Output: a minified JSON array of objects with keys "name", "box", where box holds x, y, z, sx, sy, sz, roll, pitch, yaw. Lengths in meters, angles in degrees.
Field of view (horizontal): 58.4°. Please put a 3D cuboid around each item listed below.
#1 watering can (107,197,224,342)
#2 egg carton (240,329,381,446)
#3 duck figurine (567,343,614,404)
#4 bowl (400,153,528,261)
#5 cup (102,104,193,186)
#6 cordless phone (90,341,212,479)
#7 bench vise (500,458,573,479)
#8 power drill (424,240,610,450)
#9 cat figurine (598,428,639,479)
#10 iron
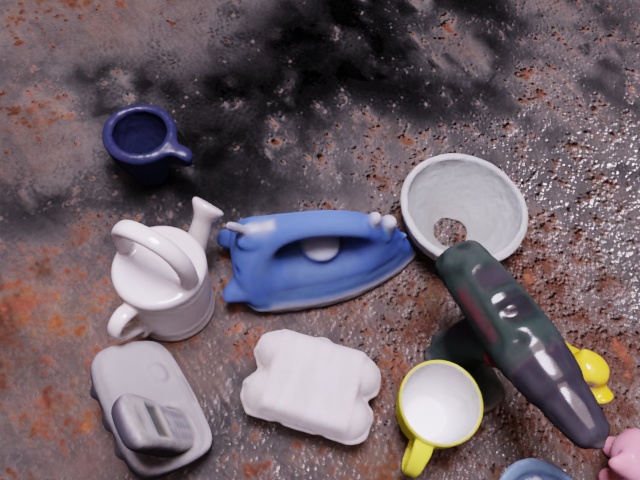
[{"name":"watering can","box":[-0.171,0.028,0.627,0.101,0.194,0.173,10,63,-1]},{"name":"egg carton","box":[-0.008,0.164,0.646,0.150,0.069,0.107,15,63,2]},{"name":"duck figurine","box":[0.301,0.154,0.676,0.078,0.086,0.104,-22,67,-16]},{"name":"bowl","box":[0.182,-0.028,0.761,0.167,0.075,0.167,3,63,-5]},{"name":"cup","box":[-0.215,-0.110,0.748,0.117,0.095,0.092,23,63,6]},{"name":"cordless phone","box":[-0.177,0.156,0.567,0.094,0.185,0.147,-30,70,-19]},{"name":"bench vise","box":[0.189,0.284,0.522,0.208,0.220,0.121,-30,70,-19]},{"name":"power drill","box":[0.187,0.123,0.610,0.076,0.208,0.229,-21,67,-15]},{"name":"cat figurine","box":[0.362,0.245,0.618,0.127,0.118,0.067,20,63,4]},{"name":"iron","box":[0.006,0.002,0.689,0.258,0.141,0.118,-7,64,-10]}]
